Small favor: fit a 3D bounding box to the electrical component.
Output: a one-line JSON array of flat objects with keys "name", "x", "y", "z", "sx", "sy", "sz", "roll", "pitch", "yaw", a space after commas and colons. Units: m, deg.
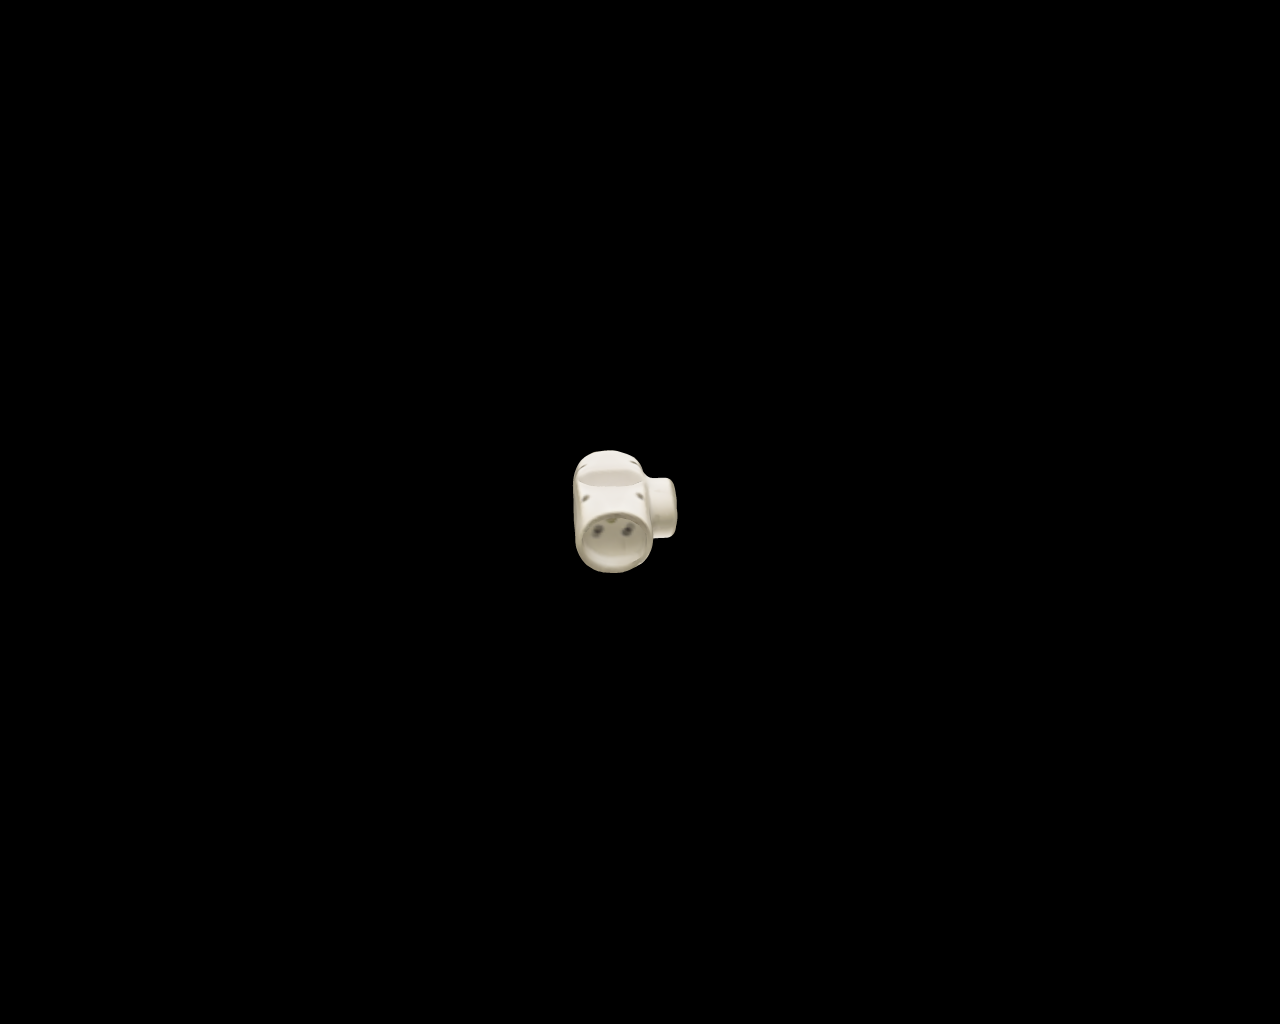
[{"name": "electrical component", "x": 0.001, "y": -0.003, "z": 0.650, "sx": 0.079, "sy": 0.043, "sz": 0.077, "roll": -2, "pitch": 31, "yaw": -3}]
